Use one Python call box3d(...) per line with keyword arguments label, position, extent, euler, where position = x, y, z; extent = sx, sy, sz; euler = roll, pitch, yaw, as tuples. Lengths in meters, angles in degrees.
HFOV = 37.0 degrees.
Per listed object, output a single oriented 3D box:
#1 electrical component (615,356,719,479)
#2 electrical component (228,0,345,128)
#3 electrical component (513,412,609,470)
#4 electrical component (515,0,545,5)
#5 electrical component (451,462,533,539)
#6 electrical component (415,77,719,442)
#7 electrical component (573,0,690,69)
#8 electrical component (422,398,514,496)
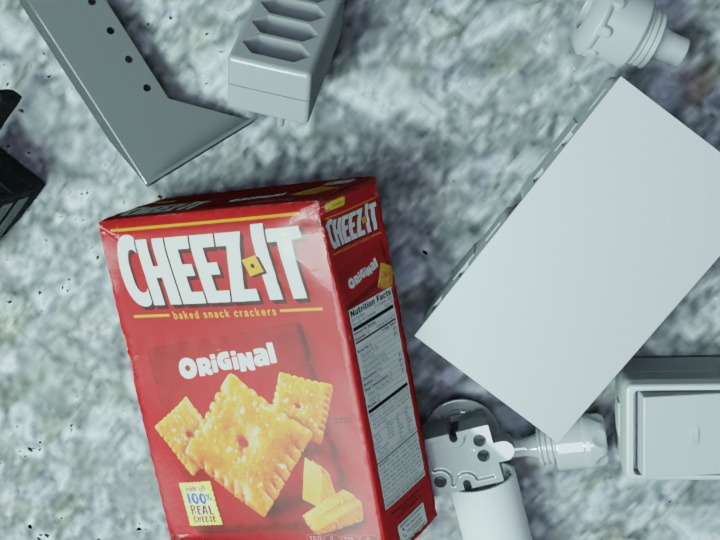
box3d(label="electrical component", position=(0.205, 0.090, 0.648), extent=(0.096, 0.061, 0.061), euler=(-1, 103, 8))
box3d(label="electrical component", position=(-0.043, -0.117, 0.630), extent=(0.047, 0.083, 0.075), euler=(13, 142, 4))
box3d(label="electrical component", position=(0.124, 0.109, 0.676), extent=(0.061, 0.035, 0.035), euler=(-8, 102, 11))
box3d(label="electrical component", position=(0.115, -0.174, 0.613), extent=(0.061, 0.035, 0.035), euler=(-13, 101, 7))
box3d(label="electrical component", position=(0.088, 0.169, 0.690), extent=(0.043, 0.043, 0.081), euler=(-13, 101, 10))
box3d(label="electrical component", position=(0.132, -0.008, 0.635), extent=(0.105, 0.060, 0.186), euler=(37, 104, -2))
box3d(label="electrical component", position=(0.156, -0.135, 0.612), extent=(0.062, 0.048, 0.048), euler=(23, 105, -5))
box3d(label="electrical component", position=(0.063, 0.109, 0.673), extent=(0.066, 0.055, 0.048), euler=(-15, 100, 10))
